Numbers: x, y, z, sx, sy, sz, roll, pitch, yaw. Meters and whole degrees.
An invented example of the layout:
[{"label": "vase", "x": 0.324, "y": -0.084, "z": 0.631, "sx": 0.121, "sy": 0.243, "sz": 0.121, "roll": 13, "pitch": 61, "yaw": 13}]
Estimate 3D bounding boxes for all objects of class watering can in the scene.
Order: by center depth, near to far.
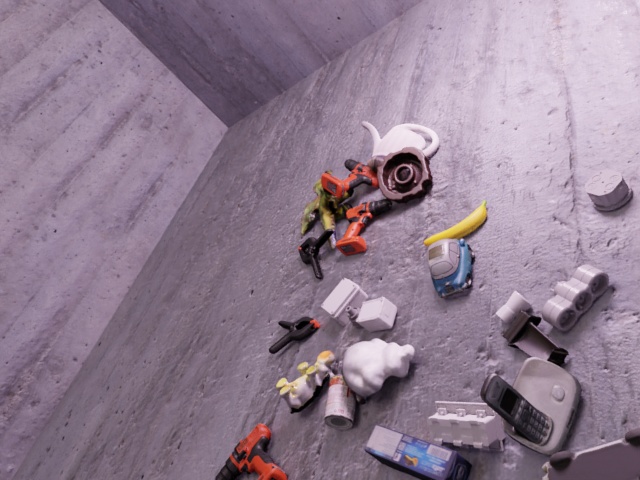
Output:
[{"label": "watering can", "x": 0.239, "y": -0.319, "z": 1.780, "sx": 0.350, "sy": 0.102, "sz": 0.227, "roll": 19, "pitch": 64, "yaw": 40}]

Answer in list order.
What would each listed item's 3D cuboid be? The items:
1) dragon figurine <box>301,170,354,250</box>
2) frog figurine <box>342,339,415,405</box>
[{"label": "dragon figurine", "x": 0.006, "y": -0.094, "z": 1.866, "sx": 0.238, "sy": 0.121, "sz": 0.420, "roll": -43, "pitch": 29, "yaw": 47}, {"label": "frog figurine", "x": 0.129, "y": 0.277, "z": 1.155, "sx": 0.157, "sy": 0.122, "sz": 0.140, "roll": -40, "pitch": 6, "yaw": 36}]
